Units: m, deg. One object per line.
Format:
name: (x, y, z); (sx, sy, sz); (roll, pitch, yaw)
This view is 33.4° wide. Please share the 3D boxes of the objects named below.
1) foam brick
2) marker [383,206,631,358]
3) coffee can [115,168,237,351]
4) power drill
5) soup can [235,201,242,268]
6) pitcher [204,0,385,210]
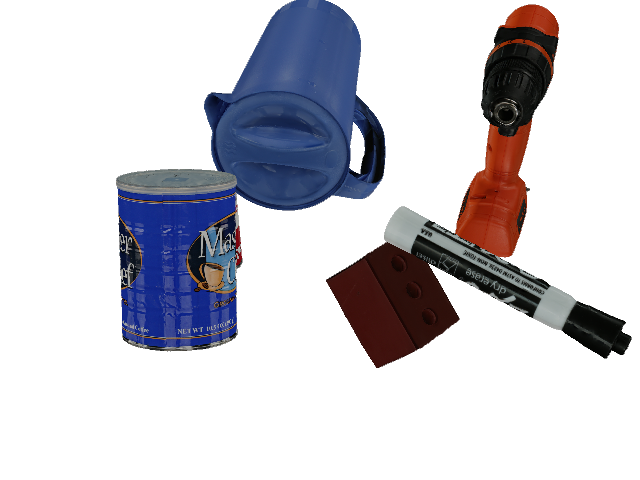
foam brick: (0.053, 0.044, 0.777); (0.052, 0.078, 0.051); (-29, -2, -43)
marker: (0.085, 0.019, 0.489); (0.121, 0.020, 0.020); (29, 9, 18)
coffee can: (-0.123, 0.014, 0.927); (0.103, 0.140, 0.103); (0, 12, 0)
power drill: (0.154, -0.082, 0.880); (0.057, 0.188, 0.184); (15, 35, 11)
soup can: (-0.133, -0.017, 1.311); (0.068, 0.102, 0.068); (-2, 26, 1)
pitcher: (-0.014, -0.144, 1.090); (0.145, 0.149, 0.242); (-8, 35, 16)
